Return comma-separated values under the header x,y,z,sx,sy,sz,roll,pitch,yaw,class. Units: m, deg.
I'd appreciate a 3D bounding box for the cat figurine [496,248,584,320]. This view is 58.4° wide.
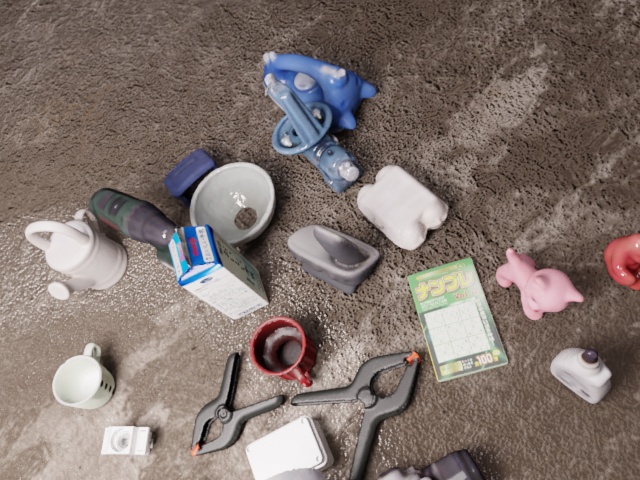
x,y,z,sx,sy,sz,roll,pitch,yaw,class
0.314,0.061,0.830,0.067,0.118,0.127,-37,61,0,cat figurine

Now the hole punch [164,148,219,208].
x,y,z,sx,sy,sz,roll,pitch,yaw,class
-0.249,-0.123,1.108,0.109,0.091,0.101,-44,61,-4,hole punch

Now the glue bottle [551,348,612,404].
x,y,z,sx,sy,sz,roll,pitch,yaw,class
0.343,0.167,0.742,0.037,0.173,0.078,-46,62,-5,glue bottle

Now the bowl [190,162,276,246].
x,y,z,sx,sy,sz,roll,pitch,yaw,class
-0.149,-0.055,1.055,0.167,0.075,0.167,-7,65,15,bowl

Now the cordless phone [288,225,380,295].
x,y,z,sx,sy,sz,roll,pitch,yaw,class
0.008,0.003,0.915,0.147,0.185,0.094,22,75,25,cordless phone

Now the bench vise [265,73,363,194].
x,y,z,sx,sy,sz,roll,pitch,yaw,class
-0.008,-0.192,0.987,0.206,0.220,0.121,25,77,26,bench vise

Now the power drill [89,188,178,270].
x,y,z,sx,sy,sz,roll,pitch,yaw,class
-0.287,-0.013,1.004,0.228,0.209,0.076,24,76,25,power drill

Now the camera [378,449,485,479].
x,y,z,sx,sy,sz,roll,pitch,yaw,class
0.161,0.353,0.760,0.137,0.101,0.143,-32,61,2,camera

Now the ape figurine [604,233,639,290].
x,y,z,sx,sy,sz,roll,pitch,yaw,class
0.449,0.021,0.819,0.078,0.092,0.076,-34,61,1,ape figurine

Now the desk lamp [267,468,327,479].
x,y,z,sx,sy,sz,roll,pitch,yaw,class
0.000,0.404,0.724,0.118,0.214,0.203,-31,61,3,desk lamp

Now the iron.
x,y,z,sx,sy,sz,roll,pitch,yaw,class
-0.031,-0.306,1.090,0.257,0.142,0.119,24,76,25,iron

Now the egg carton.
x,y,z,sx,sy,sz,roll,pitch,yaw,class
0.136,-0.056,0.967,0.107,0.069,0.150,-44,62,-4,egg carton

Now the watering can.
x,y,z,sx,sy,sz,roll,pitch,yaw,class
-0.449,0.022,1.049,0.101,0.194,0.172,-26,62,6,watering can
